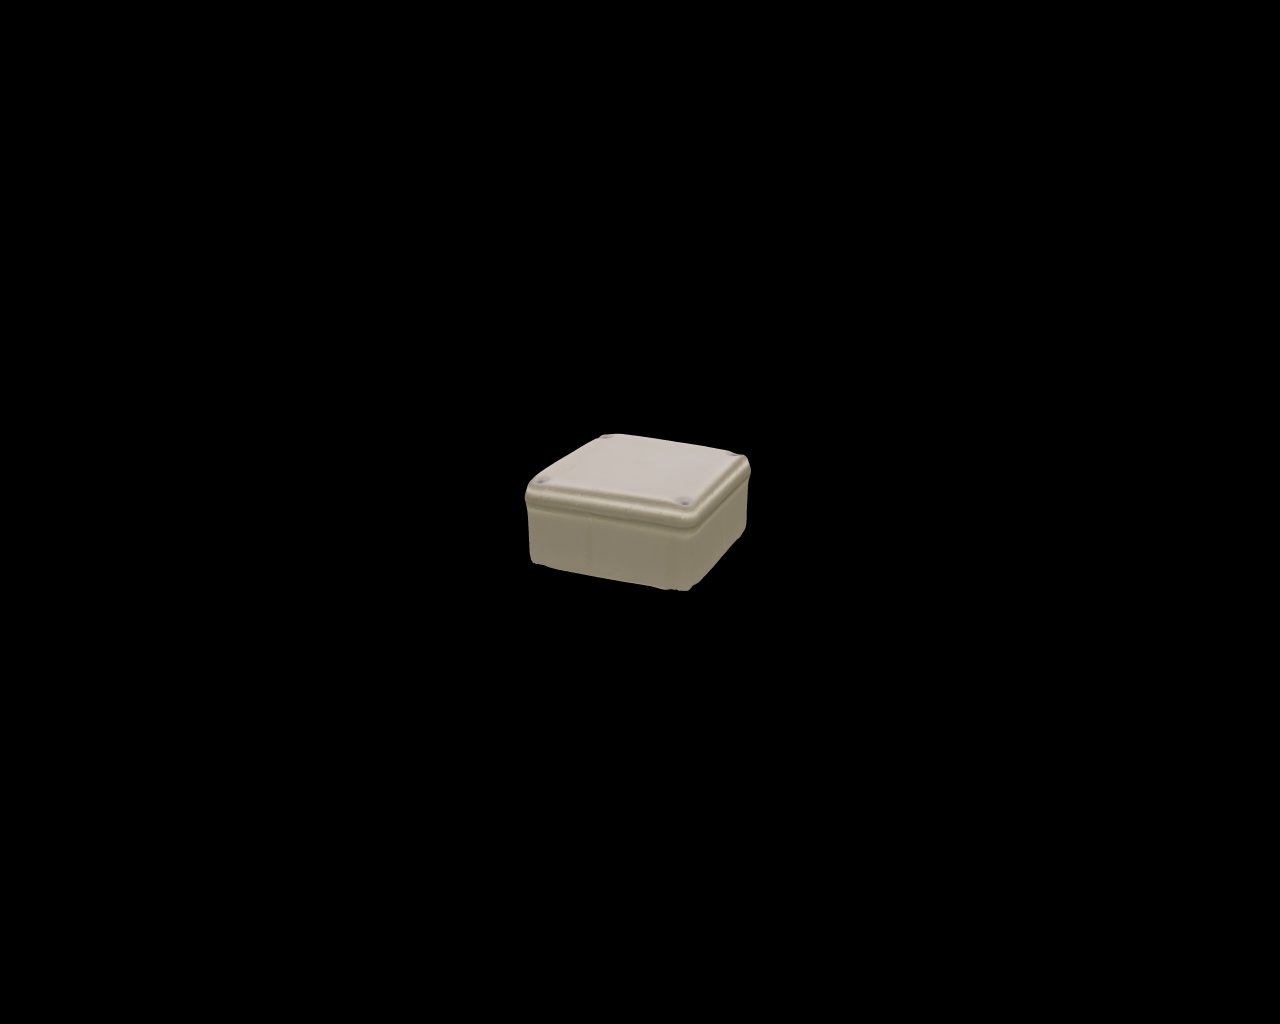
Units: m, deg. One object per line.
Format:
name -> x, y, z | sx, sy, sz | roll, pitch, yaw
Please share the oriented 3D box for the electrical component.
electrical component -> 0.001, -0.003, 0.650 | 0.109, 0.056, 0.109 | 10, 24, 22
